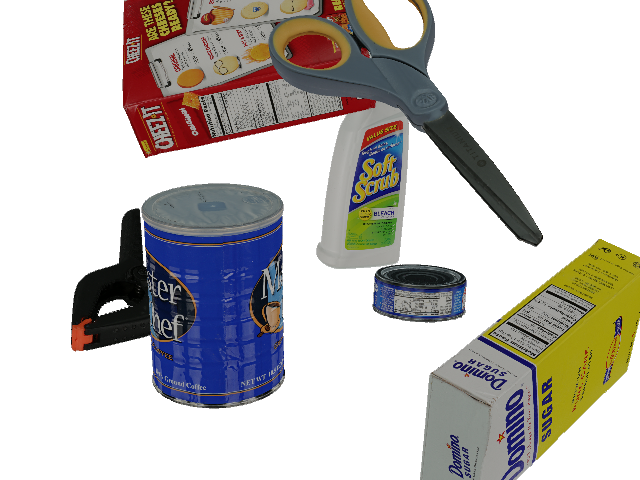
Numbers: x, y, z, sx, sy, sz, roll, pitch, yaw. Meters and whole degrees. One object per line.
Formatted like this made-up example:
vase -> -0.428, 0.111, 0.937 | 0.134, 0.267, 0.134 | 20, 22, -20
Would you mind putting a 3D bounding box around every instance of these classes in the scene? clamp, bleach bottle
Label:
clamp -> -0.177, 0.038, 1.028 | 0.165, 0.036, 0.209 | 26, 36, 24
bleach bottle -> 0.053, -0.095, 1.261 | 0.102, 0.251, 0.068 | -4, 19, -20

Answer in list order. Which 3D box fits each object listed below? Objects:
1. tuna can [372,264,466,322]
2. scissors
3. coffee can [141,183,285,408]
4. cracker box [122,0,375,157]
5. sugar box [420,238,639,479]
tuna can -> 0.091, 0.047, 0.979 | 0.086, 0.034, 0.086 | 2, 12, -1
scissors -> 0.031, -0.063, 0.514 | 0.096, 0.202, 0.016 | -14, -40, 1
coffee can -> -0.078, 0.039, 0.796 | 0.103, 0.140, 0.103 | 0, 20, 0
cracker box -> -0.066, -0.168, 0.964 | 0.213, 0.164, 0.072 | -12, -44, 3
sugar box -> 0.130, 0.078, 0.631 | 0.048, 0.093, 0.175 | 26, 43, 31
